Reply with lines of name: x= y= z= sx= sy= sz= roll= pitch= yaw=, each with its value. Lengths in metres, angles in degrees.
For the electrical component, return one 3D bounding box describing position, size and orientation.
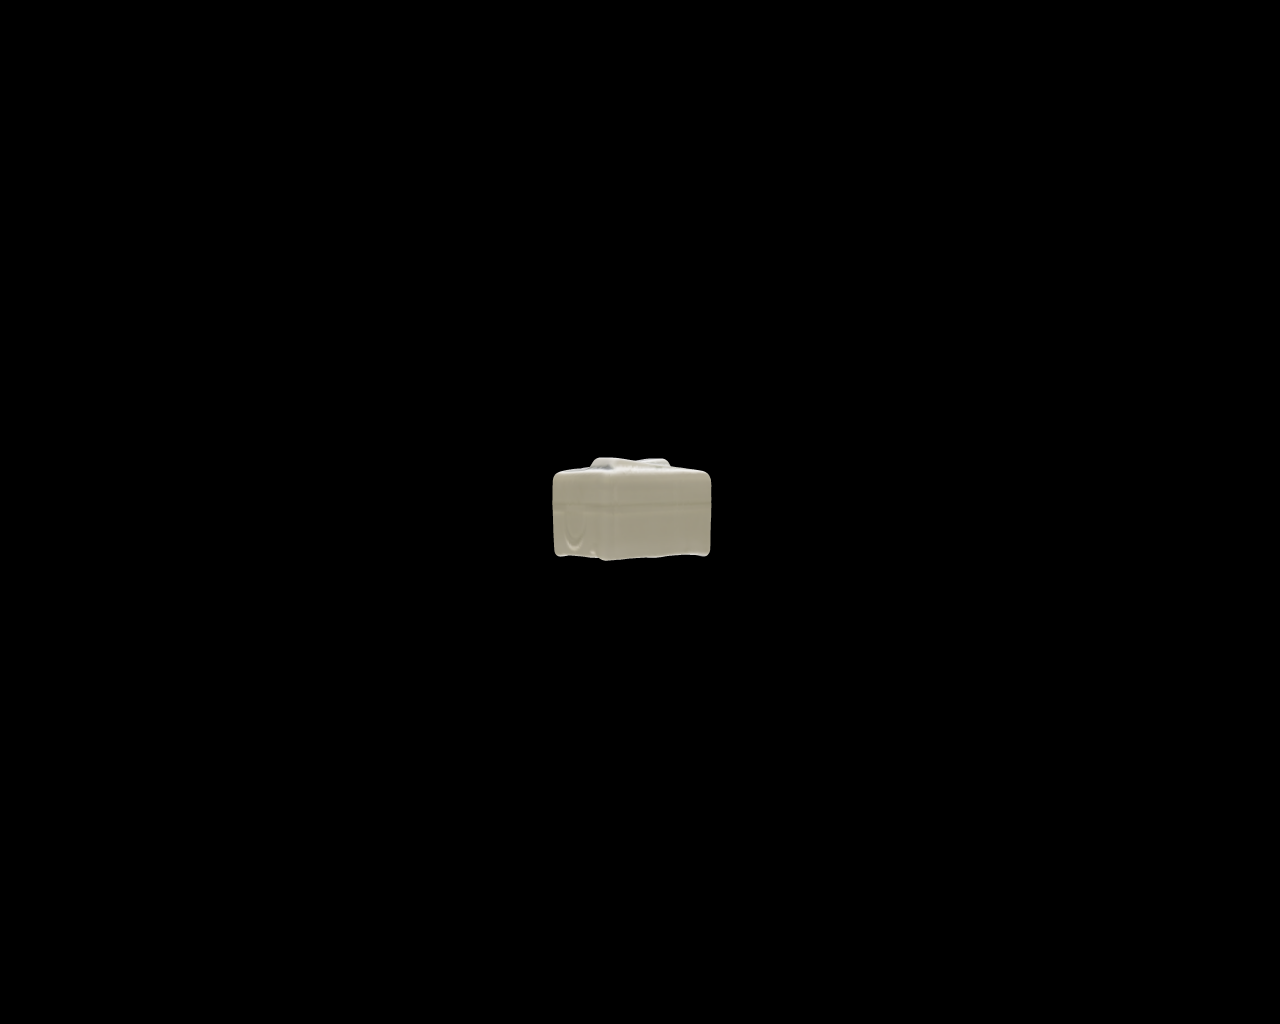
electrical component: x=0.001 y=-0.003 z=0.650 sx=0.096 sy=0.061 sz=0.061 roll=-1 pitch=3 yaw=-34
